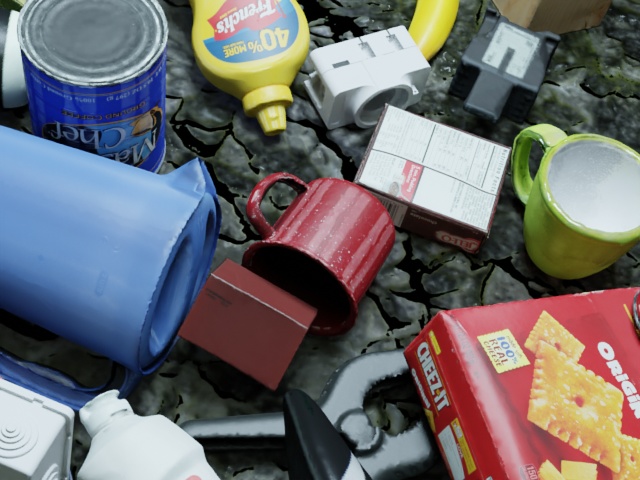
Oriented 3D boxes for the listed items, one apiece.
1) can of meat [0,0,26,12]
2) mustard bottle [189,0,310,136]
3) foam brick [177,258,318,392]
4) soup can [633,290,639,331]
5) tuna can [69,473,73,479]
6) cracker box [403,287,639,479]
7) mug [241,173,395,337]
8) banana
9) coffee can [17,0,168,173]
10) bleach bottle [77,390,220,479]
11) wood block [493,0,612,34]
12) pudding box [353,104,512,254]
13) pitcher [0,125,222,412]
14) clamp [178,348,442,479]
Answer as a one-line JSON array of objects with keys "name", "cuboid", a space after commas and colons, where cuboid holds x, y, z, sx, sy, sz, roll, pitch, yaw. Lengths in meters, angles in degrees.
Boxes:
[{"name": "can of meat", "cuboid": [-0.204, -0.193, 0.881, 0.102, 0.057, 0.083, 36, 62, 12]}, {"name": "mustard bottle", "cuboid": [-0.061, -0.178, 0.875, 0.096, 0.058, 0.191, -14, 82, -8]}, {"name": "foam brick", "cuboid": [-0.048, 0.056, 0.731, 0.078, 0.051, 0.053, 30, 103, 2]}, {"name": "soup can", "cuboid": [0.265, 0.030, 0.708, 0.068, 0.102, 0.068, 12, 51, -15]}, {"name": "tuna can", "cuboid": [-0.201, 0.159, 0.680, 0.086, 0.034, 0.086, 4, 59, -7]}, {"name": "cracker box", "cuboid": [0.184, 0.120, 0.722, 0.213, 0.072, 0.164, -5, 60, -26]}, {"name": "mug", "cuboid": [-0.005, 0.001, 0.769, 0.117, 0.093, 0.081, 46, 53, -14]}, {"name": "banana", "cuboid": [0.093, -0.236, 0.968, 0.069, 0.037, 0.198, -13, 59, 4]}, {"name": "coffee can", "cuboid": [-0.164, -0.109, 0.785, 0.102, 0.140, 0.103, 4, 58, -7]}, {"name": "bleach bottle", "cuboid": [-0.081, 0.206, 0.640, 0.102, 0.068, 0.251, -26, 71, -25]}, {"name": "wood block", "cuboid": [0.219, -0.277, 0.910, 0.090, 0.206, 0.090, -16, 63, -18]}, {"name": "pudding box", "cuboid": [0.088, -0.050, 0.851, 0.113, 0.039, 0.090, 21, 57, 2]}, {"name": "pitcher", "cuboid": [-0.202, 0.000, 0.731, 0.243, 0.145, 0.149, 20, 46, 7]}, {"name": "clamp", "cuboid": [0.027, 0.146, 0.723, 0.209, 0.036, 0.165, -28, 67, -23]}]
